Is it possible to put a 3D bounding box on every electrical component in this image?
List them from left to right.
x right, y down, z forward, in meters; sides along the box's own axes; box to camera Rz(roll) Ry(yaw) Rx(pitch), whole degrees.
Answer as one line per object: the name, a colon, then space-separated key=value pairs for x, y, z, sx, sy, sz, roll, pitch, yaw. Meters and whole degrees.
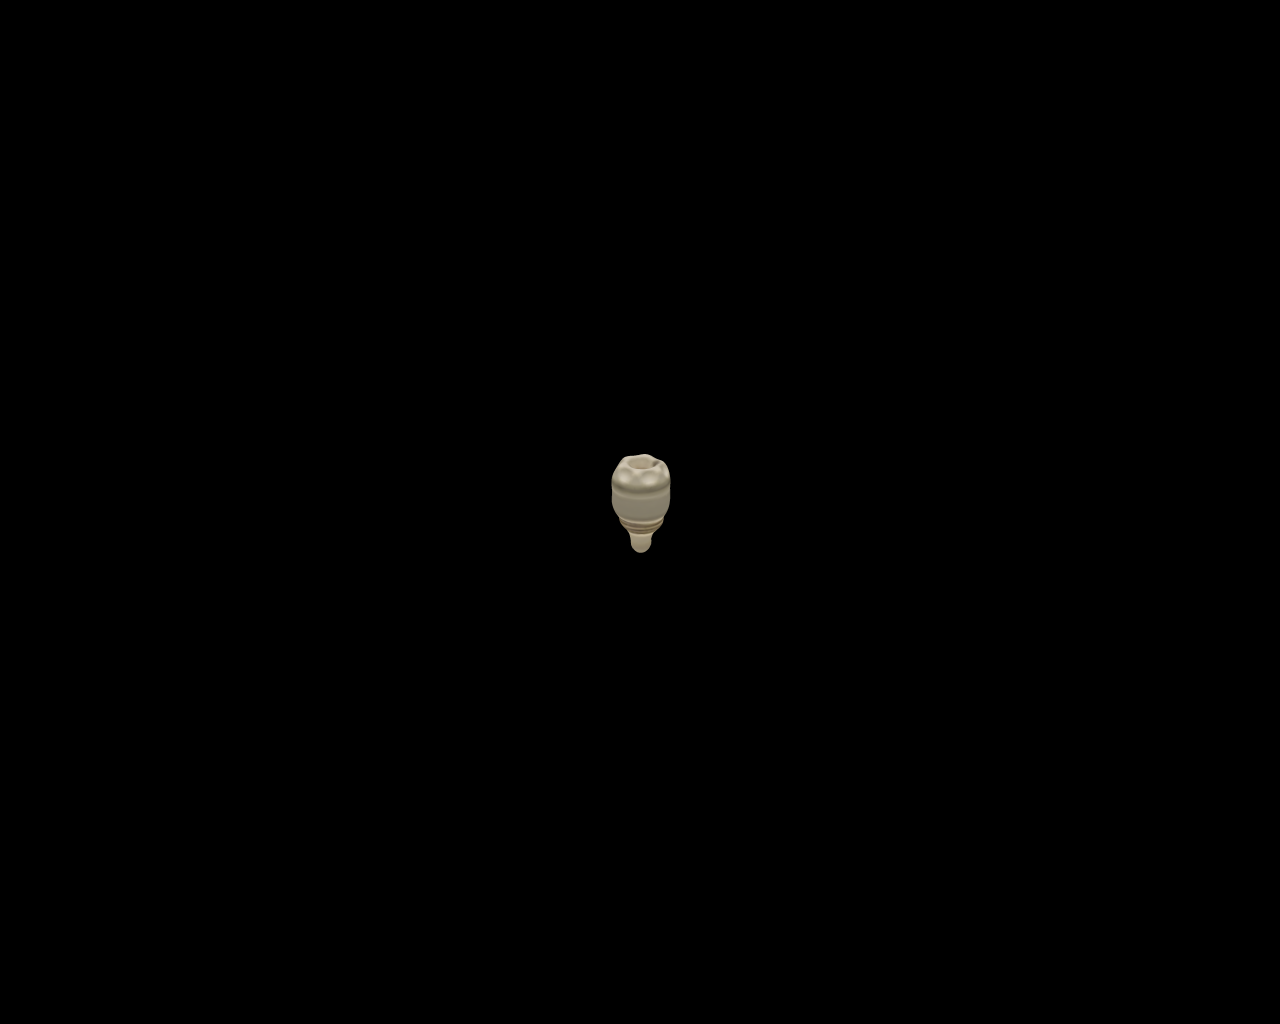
electrical component: x=0.001 y=-0.003 z=0.650 sx=0.035 sy=0.061 sz=0.035 roll=0 pitch=27 yaw=0
